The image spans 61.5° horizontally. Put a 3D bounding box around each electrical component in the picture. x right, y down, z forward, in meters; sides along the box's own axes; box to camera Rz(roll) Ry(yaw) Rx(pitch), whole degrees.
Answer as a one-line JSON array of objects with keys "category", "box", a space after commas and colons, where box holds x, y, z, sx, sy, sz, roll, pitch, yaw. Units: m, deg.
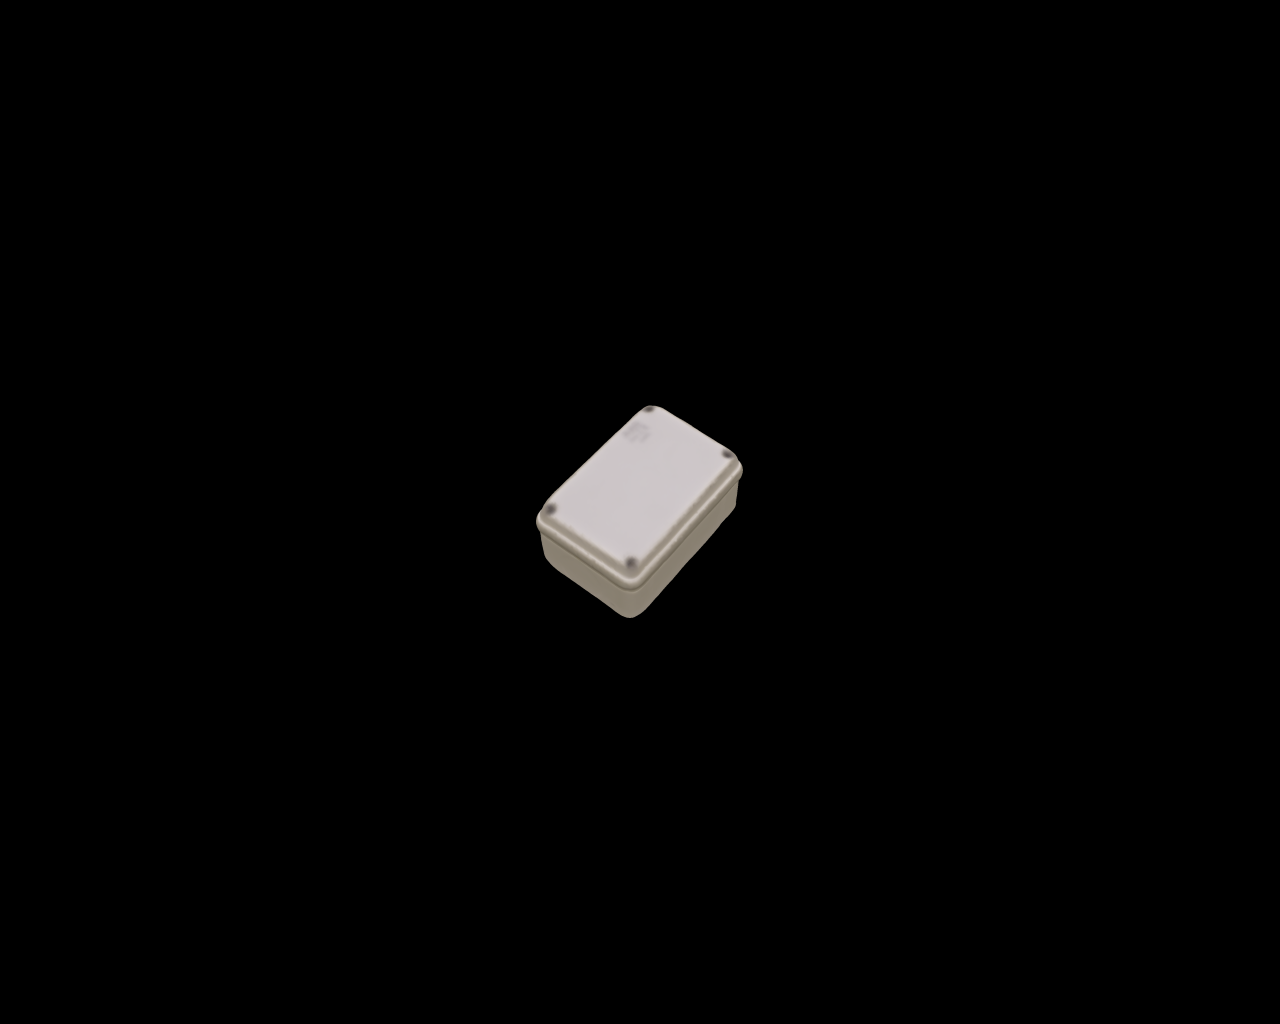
[{"category": "electrical component", "box": [0.001, -0.003, 0.650, 0.078, 0.113, 0.057, 33, -28, 20]}]
